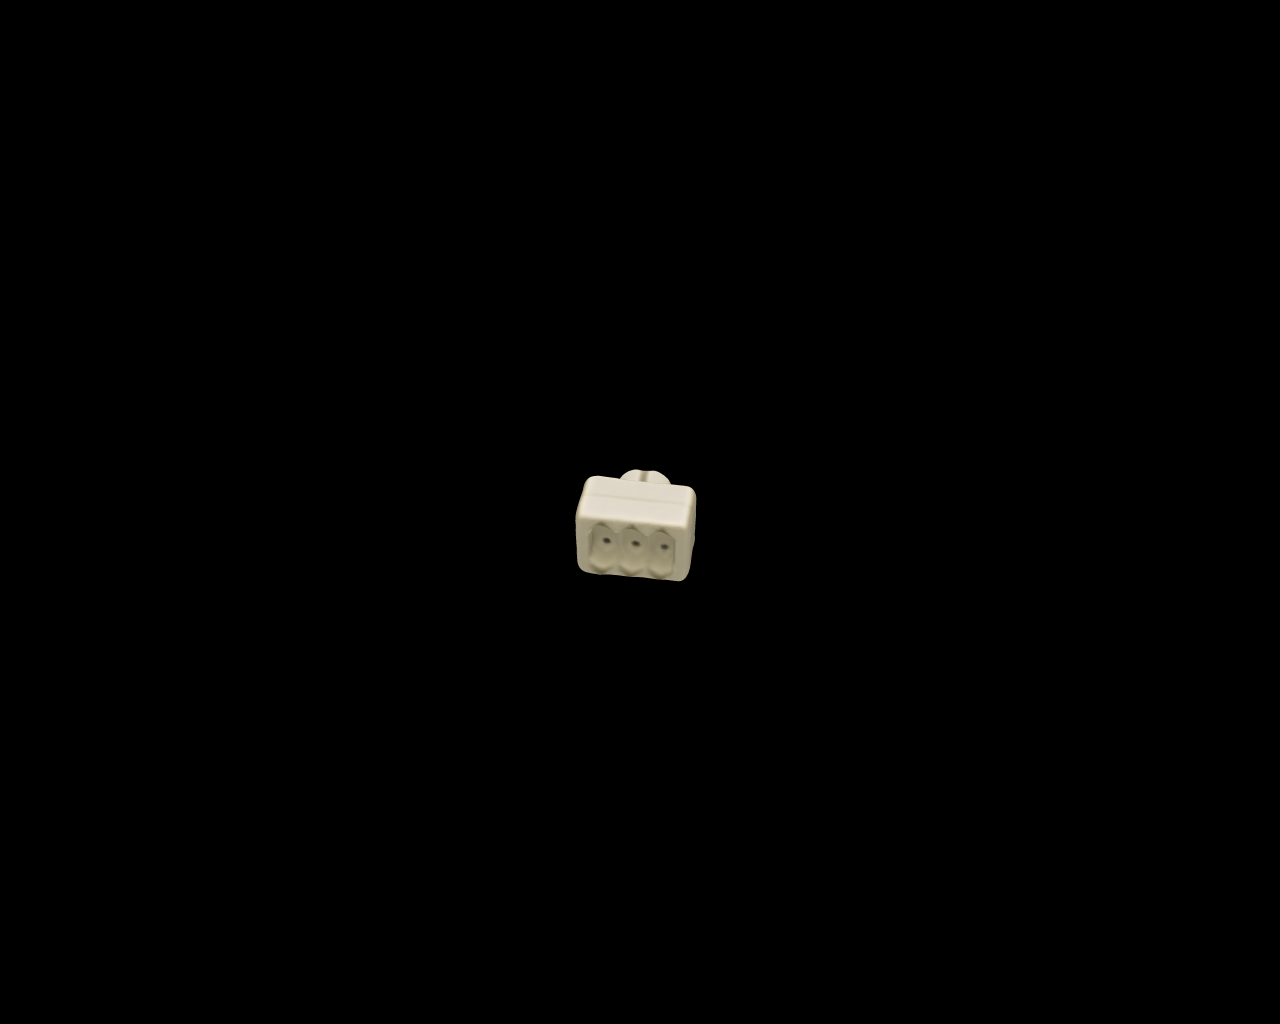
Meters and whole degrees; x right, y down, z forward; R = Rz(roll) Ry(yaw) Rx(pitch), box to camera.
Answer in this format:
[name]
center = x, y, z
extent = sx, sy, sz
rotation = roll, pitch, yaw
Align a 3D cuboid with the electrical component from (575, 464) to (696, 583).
[electrical component]
center = 0.001, -0.003, 0.650
extent = 0.066, 0.047, 0.077
rotation = 6, 43, 7
